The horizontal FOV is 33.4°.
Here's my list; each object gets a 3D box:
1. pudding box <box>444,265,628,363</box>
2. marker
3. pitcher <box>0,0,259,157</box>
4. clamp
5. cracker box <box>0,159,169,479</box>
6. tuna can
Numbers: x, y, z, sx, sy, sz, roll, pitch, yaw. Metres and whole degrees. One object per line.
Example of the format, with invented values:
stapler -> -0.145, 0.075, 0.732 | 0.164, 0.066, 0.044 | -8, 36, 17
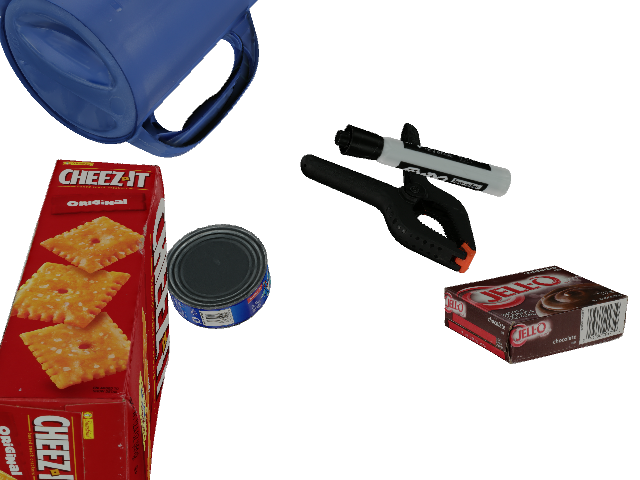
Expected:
pudding box -> 0.166, 0.055, 0.833 | 0.113, 0.039, 0.090 | -8, 19, -25
marker -> 0.065, -0.050, 0.672 | 0.121, 0.020, 0.020 | 13, -5, -22
pitcher -> -0.119, -0.189, 0.848 | 0.145, 0.149, 0.242 | 21, 53, 28
clamp -> 0.086, -0.044, 1.161 | 0.164, 0.210, 0.036 | -15, -37, -29
cracker box -> -0.125, 0.077, 0.594 | 0.072, 0.164, 0.213 | 2, 33, -4
tuna can -> -0.084, 0.030, 0.878 | 0.086, 0.086, 0.034 | 0, -38, 7
